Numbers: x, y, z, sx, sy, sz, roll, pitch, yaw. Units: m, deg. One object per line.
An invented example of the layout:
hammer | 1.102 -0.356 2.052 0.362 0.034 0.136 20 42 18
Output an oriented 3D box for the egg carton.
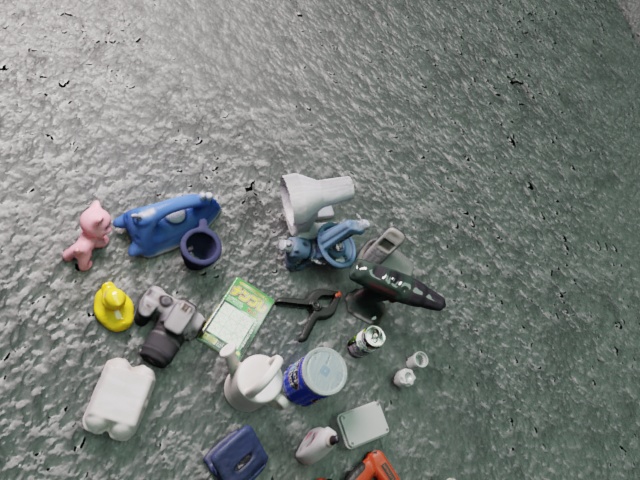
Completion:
egg carton | -0.391 0.313 1.125 0.107 0.069 0.150 21 59 -14

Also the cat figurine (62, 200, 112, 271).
cat figurine | -0.486 -0.014 1.211 0.067 0.117 0.128 28 58 -9

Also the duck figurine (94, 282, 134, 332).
duck figurine | -0.424 0.134 1.187 0.078 0.086 0.104 -23 77 -31

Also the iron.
iron | -0.323 -0.062 1.294 0.259 0.141 0.118 -25 78 -31

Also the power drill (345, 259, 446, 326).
power drill | 0.158 0.133 1.376 0.230 0.208 0.076 28 58 -10

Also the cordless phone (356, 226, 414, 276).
cordless phone | 0.182 0.045 1.443 0.148 0.184 0.094 31 57 -7

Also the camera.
camera | -0.328 0.185 1.197 0.143 0.100 0.137 32 57 -7

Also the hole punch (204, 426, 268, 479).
hole punch | -0.162 0.441 1.154 0.109 0.091 0.101 -36 84 -33

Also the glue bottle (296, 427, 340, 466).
glue bottle | 0.004 0.422 1.189 0.037 0.173 0.078 35 57 -4

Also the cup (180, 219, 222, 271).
cup | -0.277 0.019 1.303 0.092 0.094 0.118 8 63 -21

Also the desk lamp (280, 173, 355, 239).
desk lamp | -0.016 -0.086 1.400 0.204 0.213 0.118 -8 69 -27

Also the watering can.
watering can | -0.134 0.286 1.180 0.173 0.193 0.101 23 59 -12

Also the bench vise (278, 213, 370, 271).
bench vise | 0.017 0.015 1.363 0.208 0.219 0.121 -18 74 -30
